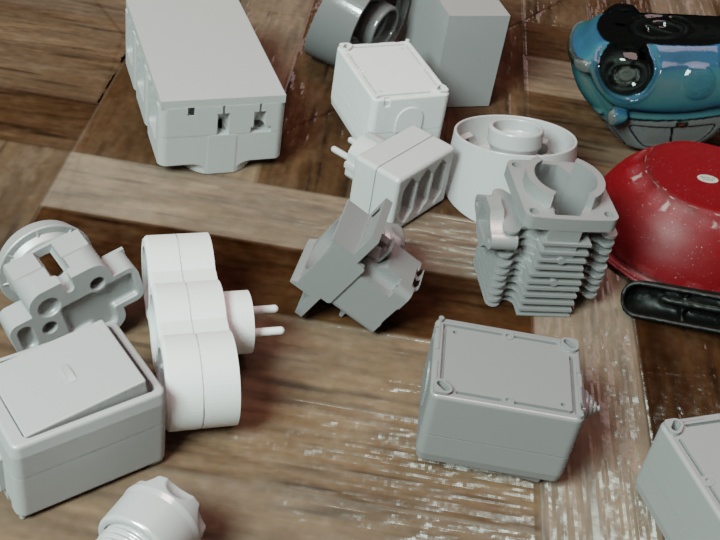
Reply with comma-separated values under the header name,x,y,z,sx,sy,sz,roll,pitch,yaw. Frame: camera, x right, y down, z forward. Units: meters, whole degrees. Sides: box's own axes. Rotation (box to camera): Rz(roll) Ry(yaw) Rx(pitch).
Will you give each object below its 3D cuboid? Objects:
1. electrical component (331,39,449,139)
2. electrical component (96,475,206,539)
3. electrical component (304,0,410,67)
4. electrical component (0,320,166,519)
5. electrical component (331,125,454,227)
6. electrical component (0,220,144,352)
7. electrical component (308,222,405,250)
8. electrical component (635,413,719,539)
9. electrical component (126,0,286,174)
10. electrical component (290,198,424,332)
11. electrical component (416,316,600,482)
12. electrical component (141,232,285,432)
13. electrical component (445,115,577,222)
name,x,y,z,sx,sy,sz,roll,pitch,yaw
electrical component,0.018,-0.133,0.825,0.062,0.061,0.096,-8,43,-21
electrical component,-0.104,0.129,0.498,0.043,0.043,0.062,23,42,15
electrical component,-0.004,-0.213,0.891,0.064,0.099,0.099,33,44,17
electrical component,-0.153,0.073,0.542,0.096,0.061,0.061,-19,48,-31
electrical component,0.015,-0.073,0.763,0.077,0.047,0.066,33,44,26
electrical component,-0.173,0.008,0.618,0.078,0.058,0.057,-29,51,-20
electrical component,-0.003,-0.014,0.699,0.061,0.035,0.035,1,40,-7
electrical component,0.193,0.127,0.549,0.062,0.061,0.096,-5,42,-17
electrical component,-0.119,-0.141,0.806,0.089,0.061,0.150,-6,42,-19
electrical component,0.000,0.000,0.653,0.064,0.081,0.042,36,39,-14
electrical component,0.081,0.074,0.589,0.096,0.061,0.061,10,39,0
electrical component,-0.081,0.031,0.614,0.074,0.052,0.138,-4,41,-16
electrical component,0.112,-0.075,0.792,0.099,0.064,0.099,3,26,-2
